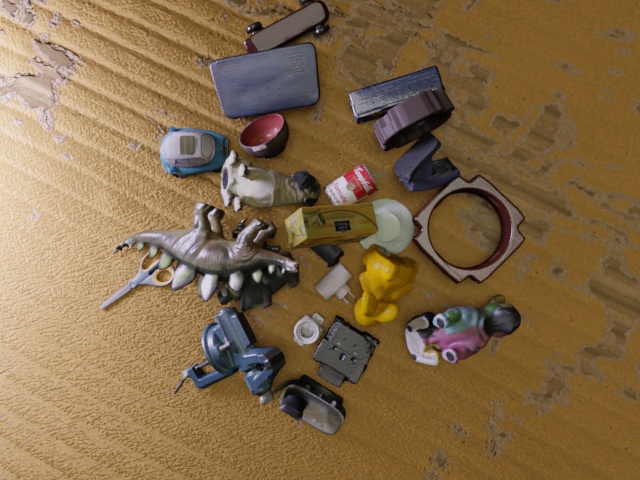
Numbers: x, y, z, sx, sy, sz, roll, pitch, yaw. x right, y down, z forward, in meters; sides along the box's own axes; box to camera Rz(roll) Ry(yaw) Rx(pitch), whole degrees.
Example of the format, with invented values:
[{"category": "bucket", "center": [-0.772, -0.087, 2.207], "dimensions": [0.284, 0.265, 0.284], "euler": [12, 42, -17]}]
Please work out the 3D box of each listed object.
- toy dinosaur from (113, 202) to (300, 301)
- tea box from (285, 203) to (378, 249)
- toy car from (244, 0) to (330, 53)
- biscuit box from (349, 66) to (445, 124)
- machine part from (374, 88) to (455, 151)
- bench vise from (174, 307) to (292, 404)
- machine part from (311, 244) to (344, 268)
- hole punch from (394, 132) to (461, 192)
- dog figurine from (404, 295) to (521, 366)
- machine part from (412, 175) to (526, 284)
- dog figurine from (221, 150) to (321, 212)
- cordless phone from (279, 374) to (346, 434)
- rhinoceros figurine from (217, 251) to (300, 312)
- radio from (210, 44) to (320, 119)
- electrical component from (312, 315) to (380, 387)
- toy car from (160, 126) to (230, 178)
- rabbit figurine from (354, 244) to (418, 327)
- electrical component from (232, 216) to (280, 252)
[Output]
[{"category": "toy dinosaur", "center": [-0.248, 0.022, 1.143], "dimensions": [0.472, 0.105, 0.198], "euler": [14, 84, 27]}, {"category": "tea box", "center": [0.024, -0.030, 1.129], "dimensions": [0.169, 0.098, 0.068], "euler": [-4, 77, -27]}, {"category": "toy car", "center": [-0.074, -0.473, 1.210], "dimensions": [0.202, 0.053, 0.089], "euler": [-28, 107, 4]}, {"category": "biscuit box", "center": [0.169, -0.317, 1.183], "dimensions": [0.203, 0.059, 0.062], "euler": [-16, 86, 4]}, {"category": "machine part", "center": [0.194, -0.252, 1.127], "dimensions": [0.179, 0.179, 0.056], "euler": [-27, 84, 3]}, {"category": "bench vise", "center": [-0.198, 0.270, 1.166], "dimensions": [0.241, 0.129, 0.223], "euler": [-30, 96, 23]}, {"category": "machine part", "center": [-0.002, -0.004, 1.196], "dimensions": [0.084, 0.039, 0.139], "euler": [-38, 84, -3]}, {"category": "hole punch", "center": [0.226, -0.153, 1.144], "dimensions": [0.116, 0.142, 0.092], "euler": [-42, 113, 16]}, {"category": "dog figurine", "center": [0.313, 0.185, 1.140], "dimensions": [0.219, 0.191, 0.108], "euler": [-12, 83, -31]}, {"category": "machine part", "center": [0.314, -0.022, 1.150], "dimensions": [0.201, 0.087, 0.201], "euler": [44, 92, 3]}, {"category": "dog figurine", "center": [-0.111, -0.124, 1.193], "dimensions": [0.190, 0.173, 0.121], "euler": [1, 120, -30]}, {"category": "cordless phone", "center": [-0.017, 0.354, 1.112], "dimensions": [0.147, 0.184, 0.088], "euler": [31, 86, 5]}, {"category": "rhinoceros figurine", "center": [-0.135, 0.096, 1.184], "dimensions": [0.190, 0.073, 0.112], "euler": [-29, 88, 3]}, {"category": "radio", "center": [-0.114, -0.348, 1.181], "dimensions": [0.230, 0.073, 0.131], "euler": [-9, 109, 5]}, {"category": "electrical component", "center": [0.051, 0.249, 1.174], "dimensions": [0.115, 0.058, 0.134], "euler": [28, 90, 6]}, {"category": "toy car", "center": [-0.286, -0.197, 1.191], "dimensions": [0.162, 0.103, 0.109], "euler": [1, 89, 6]}, {"category": "rabbit figurine", "center": [0.131, 0.116, 1.140], "dimensions": [0.122, 0.162, 0.173], "euler": [25, 108, -7]}, {"category": "electrical component", "center": [-0.143, -0.009, 1.206], "dimensions": [0.102, 0.045, 0.078], "euler": [-5, 116, 6]}]
